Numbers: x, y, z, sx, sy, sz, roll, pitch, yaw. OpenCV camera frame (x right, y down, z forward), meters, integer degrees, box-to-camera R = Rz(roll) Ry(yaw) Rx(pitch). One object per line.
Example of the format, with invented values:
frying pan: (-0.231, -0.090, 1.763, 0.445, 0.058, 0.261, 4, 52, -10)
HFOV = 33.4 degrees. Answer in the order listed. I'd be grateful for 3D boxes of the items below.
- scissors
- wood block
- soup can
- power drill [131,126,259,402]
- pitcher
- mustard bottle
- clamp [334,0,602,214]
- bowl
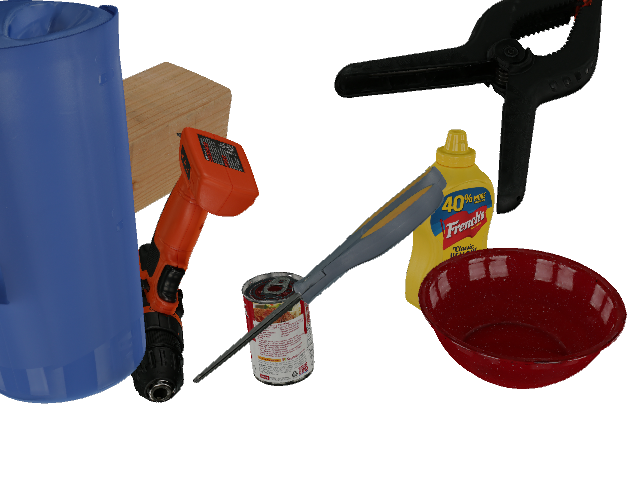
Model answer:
scissors: (0.004, 0.023, 0.644, 0.201, 0.016, 0.096, -41, 6, -9)
wood block: (-0.186, -0.094, 1.046, 0.090, 0.091, 0.205, 26, 36, 22)
soup can: (-0.043, 0.093, 1.125, 0.068, 0.102, 0.068, -5, 24, 2)
power drill: (-0.116, 0.016, 0.874, 0.057, 0.188, 0.184, 18, 26, -26)
pitcher: (-0.183, -0.020, 0.662, 0.149, 0.243, 0.145, -10, 25, -14)
mustard bottle: (0.140, -0.024, 1.133, 0.096, 0.192, 0.058, -10, 24, -26)
clamp: (0.139, -0.115, 0.766, 0.209, 0.165, 0.036, -33, -28, -19)
bowl: (0.157, 0.069, 0.851, 0.162, 0.055, 0.162, 0, 31, 0)
